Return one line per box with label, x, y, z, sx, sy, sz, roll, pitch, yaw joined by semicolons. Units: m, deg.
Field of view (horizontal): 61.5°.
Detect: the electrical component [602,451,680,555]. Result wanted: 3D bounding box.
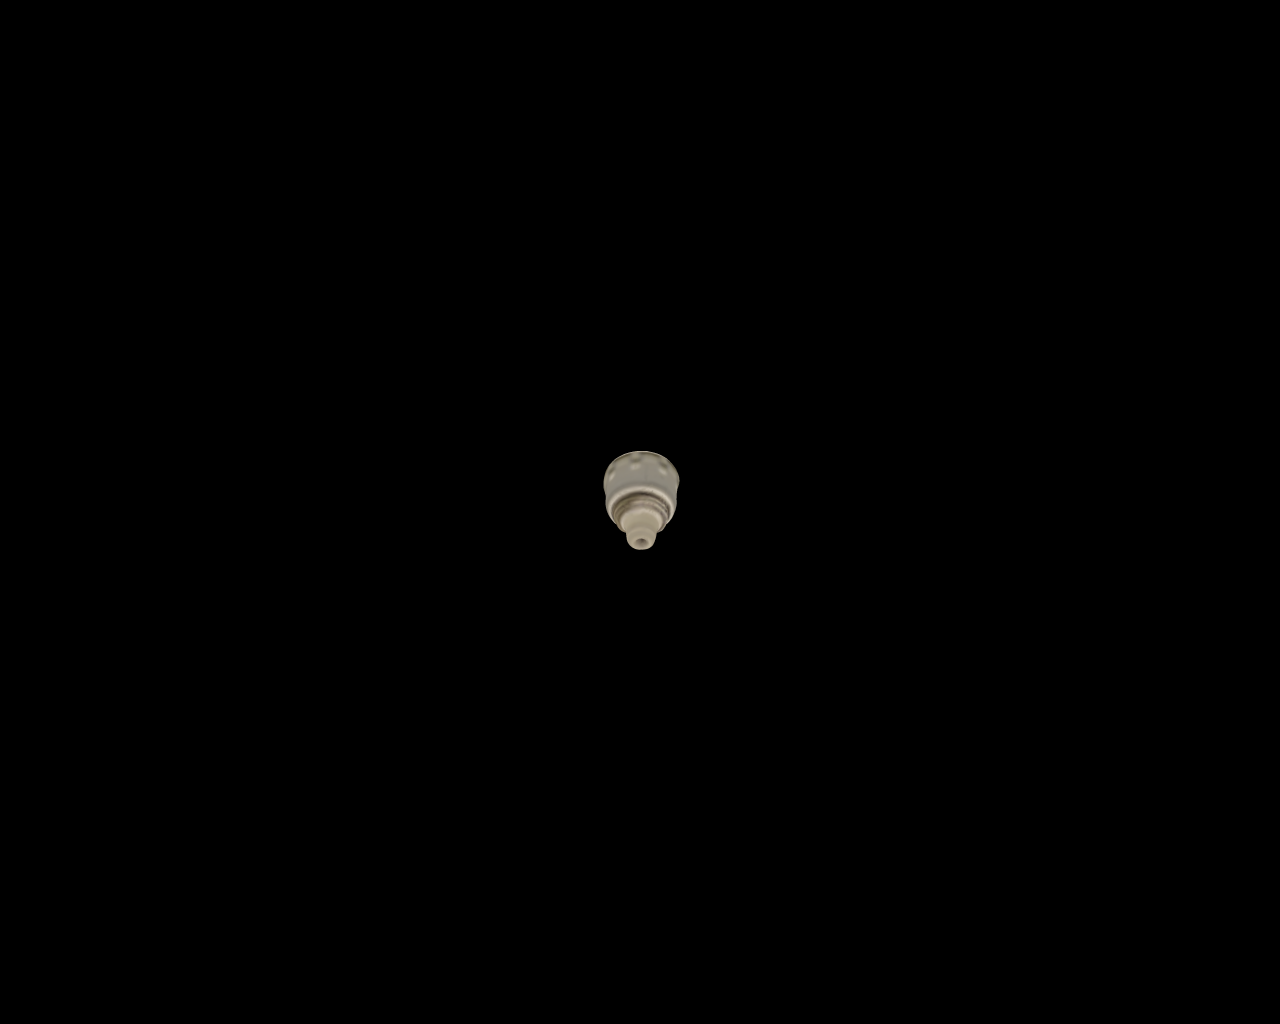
electrical component;0.001;-0.003;0.650;0.048;0.062;0.048;0;-44;0
